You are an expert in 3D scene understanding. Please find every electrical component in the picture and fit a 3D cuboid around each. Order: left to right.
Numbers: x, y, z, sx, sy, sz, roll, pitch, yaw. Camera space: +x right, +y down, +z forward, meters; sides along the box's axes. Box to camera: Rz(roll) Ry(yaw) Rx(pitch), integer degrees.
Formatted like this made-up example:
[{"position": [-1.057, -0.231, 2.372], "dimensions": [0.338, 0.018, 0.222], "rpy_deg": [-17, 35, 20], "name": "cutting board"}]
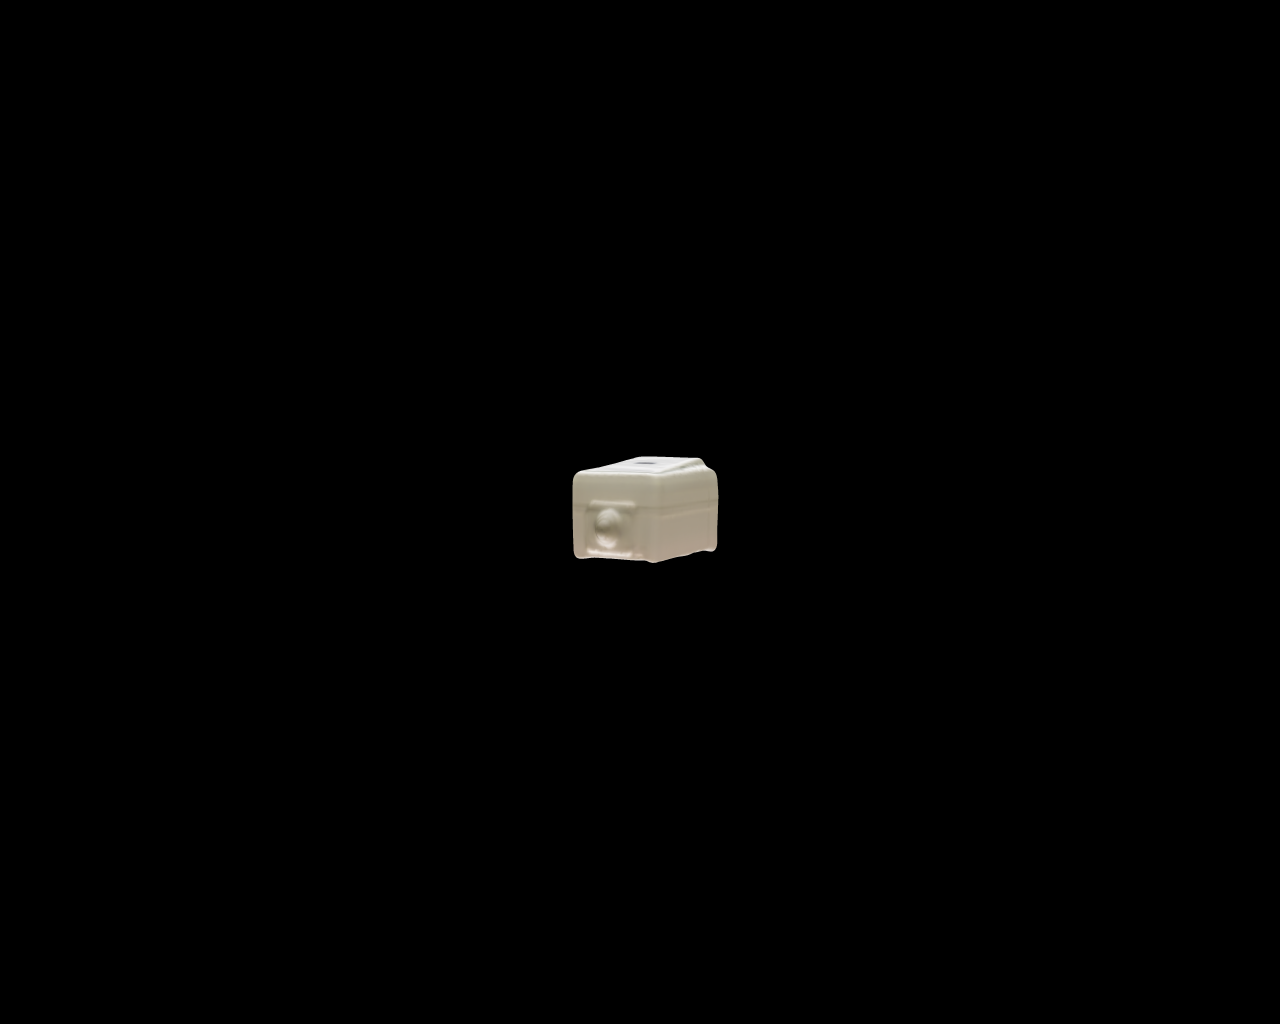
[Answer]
[{"position": [0.001, -0.003, 0.650], "dimensions": [0.062, 0.061, 0.096], "rpy_deg": [3, 6, 32], "name": "electrical component"}]
